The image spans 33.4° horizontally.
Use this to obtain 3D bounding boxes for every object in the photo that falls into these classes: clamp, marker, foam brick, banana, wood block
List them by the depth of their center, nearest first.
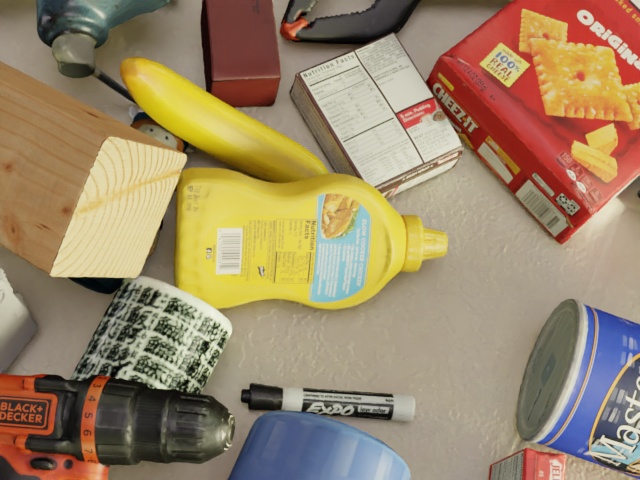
[{"bbox_3d":[-0.203,-0.060,0.683,0.206,0.090,0.090,27,98,24],"label":"wood block"},{"bbox_3d":[0.005,0.113,0.742,0.121,0.020,0.020,5,71,-7],"label":"marker"},{"bbox_3d":[-0.063,-0.079,0.751,0.197,0.070,0.037,25,74,-31],"label":"banana"},{"bbox_3d":[-0.061,-0.144,0.803,0.053,0.051,0.078,-3,72,-10],"label":"foam brick"},{"bbox_3d":[0.054,-0.227,0.838,0.210,0.036,0.164,-28,96,-7],"label":"clamp"}]

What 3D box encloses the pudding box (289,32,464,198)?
[{"bbox_3d":[0.043,-0.091,0.807,0.090,0.039,0.113,-26,74,-17],"label":"pudding box"}]

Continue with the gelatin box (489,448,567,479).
[{"bbox_3d":[0.134,0.180,0.700,0.030,0.089,0.073,10,70,-5],"label":"gelatin box"}]

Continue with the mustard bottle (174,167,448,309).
[{"bbox_3d":[-0.005,0.001,0.747,0.191,0.058,0.096,1,108,-9],"label":"mustard bottle"}]

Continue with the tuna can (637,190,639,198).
[{"bbox_3d":[0.281,-0.054,0.804,0.034,0.086,0.086,44,71,10],"label":"tuna can"}]

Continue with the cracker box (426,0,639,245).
[{"bbox_3d":[0.212,-0.127,0.827,0.213,0.072,0.164,-38,81,-19],"label":"cracker box"}]

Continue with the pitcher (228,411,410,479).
[{"bbox_3d":[-0.040,0.230,0.646,0.149,0.145,0.242,27,65,-13],"label":"pitcher"}]

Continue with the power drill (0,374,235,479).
[{"bbox_3d":[-0.147,0.170,0.610,0.184,0.057,0.187,3,75,10],"label":"power drill"}]

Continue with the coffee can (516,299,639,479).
[{"bbox_3d":[0.219,0.111,0.730,0.140,0.103,0.102,20,69,-2],"label":"coffee can"}]
